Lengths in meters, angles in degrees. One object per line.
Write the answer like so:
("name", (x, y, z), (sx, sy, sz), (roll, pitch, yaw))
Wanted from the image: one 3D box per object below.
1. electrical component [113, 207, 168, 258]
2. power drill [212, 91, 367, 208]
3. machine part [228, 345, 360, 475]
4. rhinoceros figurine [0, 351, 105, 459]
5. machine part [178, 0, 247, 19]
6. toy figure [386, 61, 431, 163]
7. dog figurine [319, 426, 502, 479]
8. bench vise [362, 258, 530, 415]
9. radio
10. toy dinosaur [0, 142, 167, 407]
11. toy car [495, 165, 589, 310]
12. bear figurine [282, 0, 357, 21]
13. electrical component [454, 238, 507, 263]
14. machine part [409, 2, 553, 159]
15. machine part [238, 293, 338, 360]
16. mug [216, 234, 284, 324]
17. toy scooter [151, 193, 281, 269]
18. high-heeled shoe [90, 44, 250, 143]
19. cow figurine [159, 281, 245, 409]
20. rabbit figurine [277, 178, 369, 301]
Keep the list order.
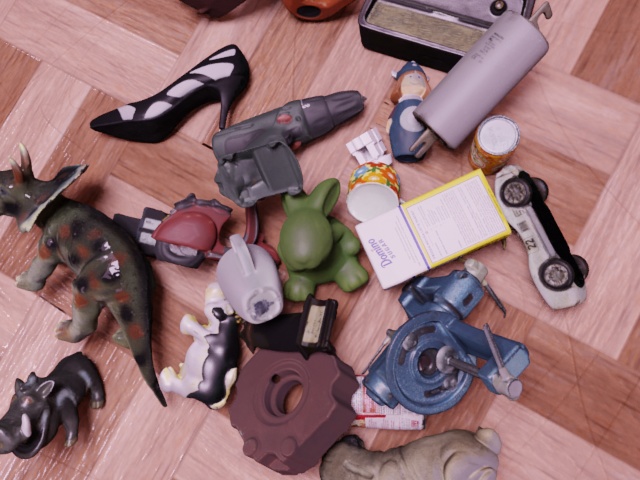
("electrical component", (-0.249, -0.009, 0.806), (0.119, 0.047, 0.074), (8, 82, 11))
("power drill", (-0.050, -0.135, 0.728), (0.232, 0.085, 0.207), (-14, 34, 14))
("machine part", (-0.038, 0.202, 0.693), (0.179, 0.056, 0.179), (-22, 46, 24))
("rhinoceros figurine", (-0.364, 0.221, 0.721), (0.073, 0.190, 0.112), (5, 109, 9))
("machine part", (-0.146, -0.455, 0.795), (0.202, 0.087, 0.201), (-10, 77, 45))
("toy figure", (0.132, -0.189, 0.772), (0.064, 0.058, 0.154), (9, 78, -28))
("dog figurine", (0.107, 0.274, 0.667), (0.191, 0.121, 0.172), (26, 84, 14))
("bench vise", (0.158, 0.117, 0.619), (0.224, 0.241, 0.128), (-37, 104, -15))
("radio", (0.182, -0.319, 0.773), (0.230, 0.073, 0.131), (21, 86, 9))
("toy dinosaur", (-0.310, 0.032, 0.745), (0.405, 0.131, 0.192), (40, 120, 5))
("toy car", (0.288, -0.008, 0.705), (0.056, 0.073, 0.201), (-33, 74, 40))
("bear figurine", (-0.002, -0.438, 0.801), (0.120, 0.132, 0.195), (7, 85, -21))
("electrical component", (0.207, -0.010, 0.734), (0.102, 0.045, 0.078), (-18, 80, 6))
("machine part", (0.203, -0.201, 0.688), (0.079, 0.079, 0.243), (46, 103, 13))
("machine part", (-0.040, 0.115, 0.701), (0.139, 0.039, 0.084), (-11, 55, 29))
("mug", (-0.086, 0.050, 0.688), (0.081, 0.107, 0.109), (-15, 117, -16))
("toy scooter", (-0.136, -0.017, 0.757), (0.184, 0.075, 0.135), (15, 85, -20))
("high-heeled shoe", (-0.233, -0.231, 0.827), (0.249, 0.086, 0.145), (0, 76, 6))
("cow figurine", (-0.144, 0.141, 0.743), (0.098, 0.068, 0.167), (13, 75, 27))
("rabbit figurine", (-0.001, -0.002, 0.702), (0.121, 0.170, 0.159), (-3, 81, 8))
